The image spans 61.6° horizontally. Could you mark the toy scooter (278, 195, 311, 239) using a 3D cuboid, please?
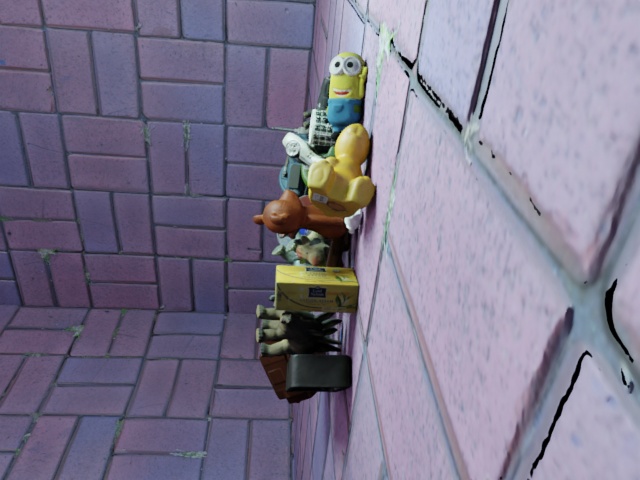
[{"bbox_3d":[-0.038,-0.054,1.270,0.075,0.184,0.135,57,146,13],"label":"toy scooter"}]

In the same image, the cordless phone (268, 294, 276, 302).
[{"bbox_3d":[-0.058,0.171,1.563,0.146,0.184,0.088,130,138,-81],"label":"cordless phone"}]

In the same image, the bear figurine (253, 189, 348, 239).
[{"bbox_3d":[-0.031,-0.068,1.123,0.120,0.196,0.132,-2,79,60],"label":"bear figurine"}]

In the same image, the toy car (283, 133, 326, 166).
[{"bbox_3d":[-0.005,-0.181,1.258,0.056,0.202,0.073,-54,-21,8],"label":"toy car"}]

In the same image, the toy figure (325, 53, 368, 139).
[{"bbox_3d":[0.053,-0.307,1.149,0.089,0.082,0.180,-115,26,-75],"label":"toy figure"}]

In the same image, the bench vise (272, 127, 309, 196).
[{"bbox_3d":[-0.065,-0.223,1.657,0.240,0.129,0.223,65,-159,-80],"label":"bench vise"}]

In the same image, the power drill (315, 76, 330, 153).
[{"bbox_3d":[0.017,-0.332,1.579,0.231,0.086,0.207,96,170,-50],"label":"power drill"}]

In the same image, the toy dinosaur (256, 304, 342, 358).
[{"bbox_3d":[-0.046,0.232,1.295,0.471,0.199,0.105,87,-175,-72],"label":"toy dinosaur"}]

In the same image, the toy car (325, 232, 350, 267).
[{"bbox_3d":[0.040,0.023,1.234,0.089,0.053,0.202,77,-155,-80],"label":"toy car"}]

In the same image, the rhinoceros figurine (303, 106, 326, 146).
[{"bbox_3d":[0.015,-0.292,1.415,0.190,0.112,0.073,-106,3,-58],"label":"rhinoceros figurine"}]

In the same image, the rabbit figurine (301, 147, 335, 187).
[{"bbox_3d":[0.026,-0.150,1.380,0.170,0.121,0.159,37,-132,-74],"label":"rabbit figurine"}]

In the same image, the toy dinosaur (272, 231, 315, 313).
[{"bbox_3d":[-0.018,0.033,1.504,0.131,0.192,0.405,-31,22,36],"label":"toy dinosaur"}]

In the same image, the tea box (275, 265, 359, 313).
[{"bbox_3d":[-0.009,0.102,1.126,0.098,0.170,0.068,-106,19,-70],"label":"tea box"}]

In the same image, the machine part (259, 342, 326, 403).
[{"bbox_3d":[-0.066,0.329,1.489,0.201,0.087,0.201,65,-154,-4],"label":"machine part"}]

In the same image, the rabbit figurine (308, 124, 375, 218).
[{"bbox_3d":[0.055,-0.132,1.024,0.162,0.122,0.173,77,-152,-74],"label":"rabbit figurine"}]

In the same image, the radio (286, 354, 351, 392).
[{"bbox_3d":[-0.007,0.303,1.210,0.229,0.131,0.073,110,162,-72],"label":"radio"}]

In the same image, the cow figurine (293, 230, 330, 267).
[{"bbox_3d":[-0.003,-0.004,1.356,0.195,0.127,0.085,-90,2,-54],"label":"cow figurine"}]
